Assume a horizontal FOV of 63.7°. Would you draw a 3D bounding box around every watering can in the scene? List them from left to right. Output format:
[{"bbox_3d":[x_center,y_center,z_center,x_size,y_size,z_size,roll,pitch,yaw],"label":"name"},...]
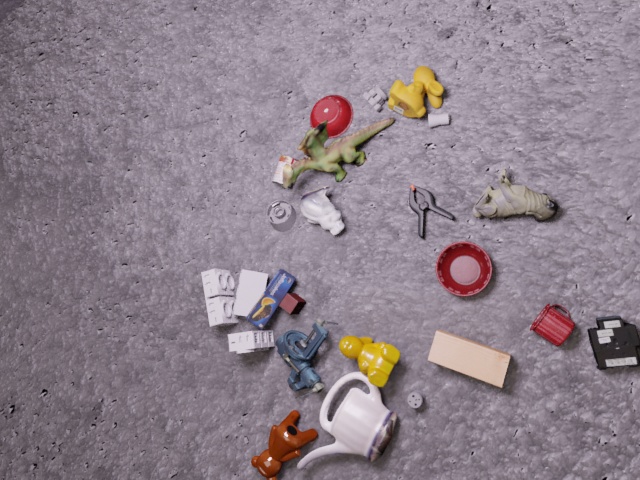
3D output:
[{"bbox_3d":[0.089,0.571,1.527,0.226,0.103,0.348,27,87,23],"label":"watering can"}]

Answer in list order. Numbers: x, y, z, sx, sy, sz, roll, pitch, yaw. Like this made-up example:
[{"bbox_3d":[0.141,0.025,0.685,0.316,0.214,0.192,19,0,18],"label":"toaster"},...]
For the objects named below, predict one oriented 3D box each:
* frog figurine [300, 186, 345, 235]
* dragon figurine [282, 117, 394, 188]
[{"bbox_3d":[0.005,-0.085,1.690,0.135,0.123,0.160,-27,79,49],"label":"frog figurine"},{"bbox_3d":[0.041,-0.303,1.653,0.407,0.241,0.124,-41,65,12],"label":"dragon figurine"}]
